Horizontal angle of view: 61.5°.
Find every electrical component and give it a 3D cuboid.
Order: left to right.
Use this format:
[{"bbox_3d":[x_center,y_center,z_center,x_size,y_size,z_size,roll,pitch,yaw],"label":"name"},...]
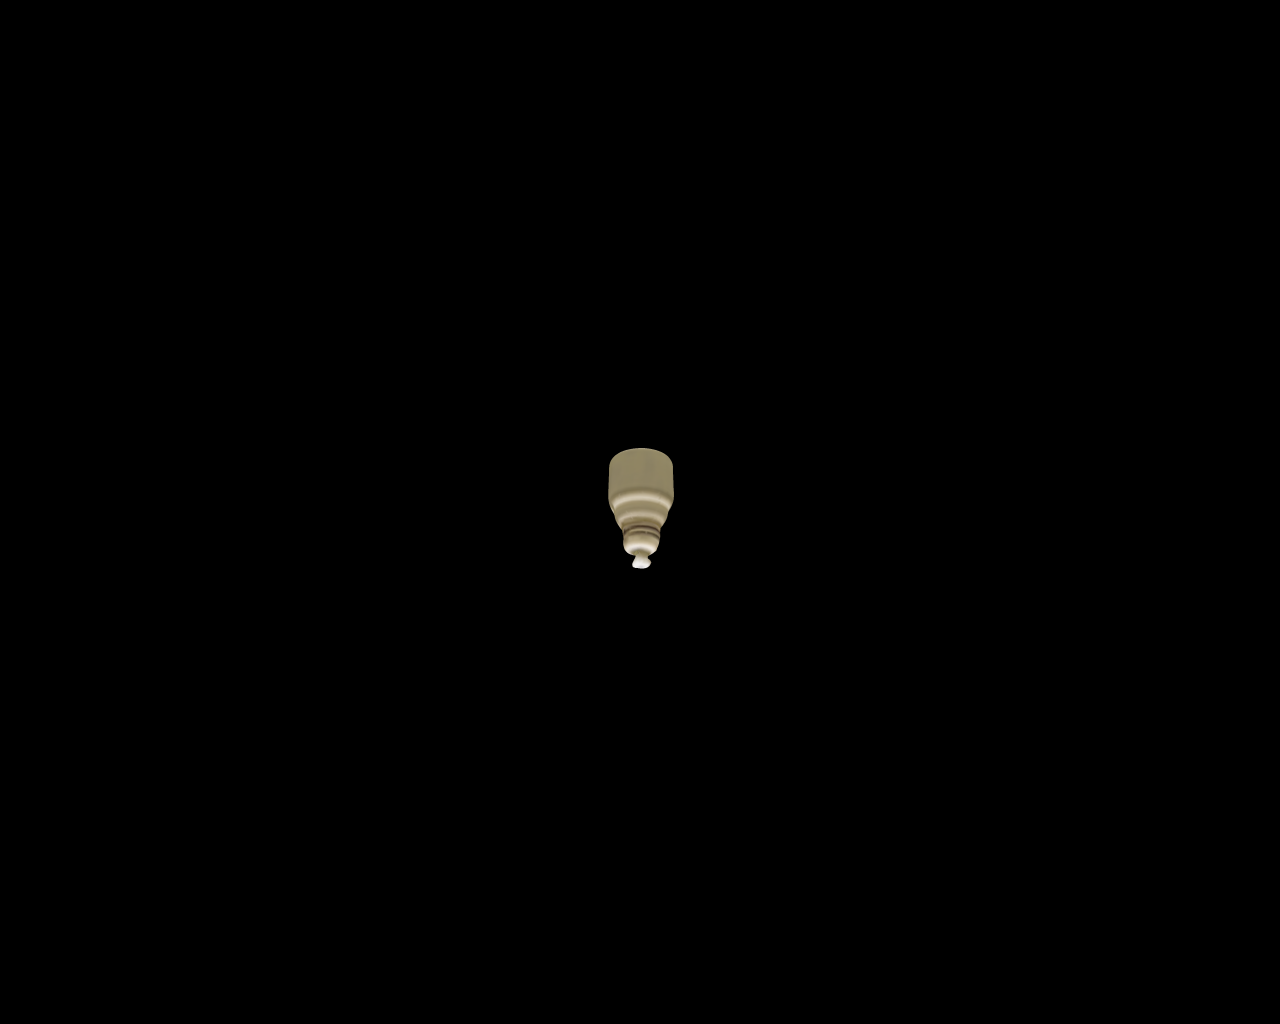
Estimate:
[{"bbox_3d":[0.001,-0.003,0.650,0.040,0.078,0.040,0,-27,0],"label":"electrical component"}]
